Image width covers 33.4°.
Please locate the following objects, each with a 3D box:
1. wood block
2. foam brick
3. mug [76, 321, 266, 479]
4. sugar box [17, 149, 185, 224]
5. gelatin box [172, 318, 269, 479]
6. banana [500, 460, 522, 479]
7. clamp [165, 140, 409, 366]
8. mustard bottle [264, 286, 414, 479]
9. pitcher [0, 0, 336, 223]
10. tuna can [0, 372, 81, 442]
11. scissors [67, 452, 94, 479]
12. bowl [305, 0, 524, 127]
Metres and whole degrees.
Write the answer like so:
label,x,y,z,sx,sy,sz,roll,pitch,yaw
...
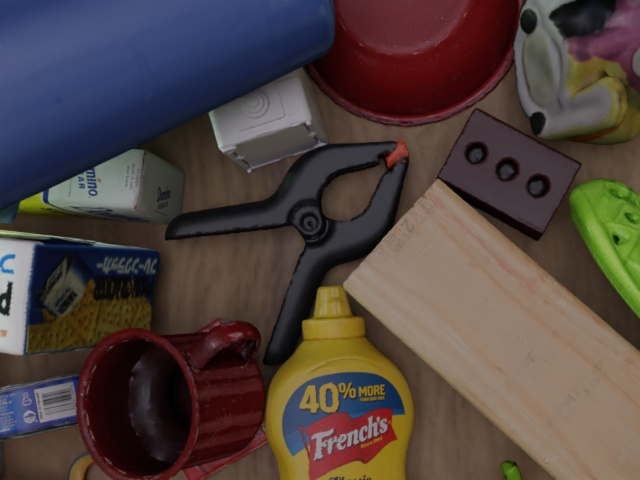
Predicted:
label,x,y,z,sx,sy,sz,roll,pitch,yaw
wood block,0.123,0.066,0.659,0.206,0.090,0.090,42,92,10
foam brick,0.120,-0.042,0.689,0.078,0.051,0.053,29,89,11
mug,-0.080,0.090,0.648,0.117,0.081,0.093,-49,66,20
sugar box,-0.188,-0.039,0.718,0.176,0.093,0.048,7,86,10
gelatin box,-0.074,0.108,0.717,0.073,0.030,0.089,-31,81,5
banana,0.078,0.226,0.667,0.069,0.037,0.198,34,91,-27
clamp,-0.005,0.001,0.713,0.171,0.039,0.120,-30,95,5
mustard bottle,0.013,0.125,0.681,0.096,0.058,0.191,-3,85,-10
pitcher,-0.121,-0.119,0.596,0.242,0.149,0.145,-24,85,-7
tuna can,-0.183,0.110,0.706,0.086,0.086,0.034,-13,84,8
scissors,-0.098,0.174,0.692,0.202,0.016,0.096,-18,71,26
bowl,0.056,-0.160,0.709,0.162,0.055,0.162,-1,84,9
